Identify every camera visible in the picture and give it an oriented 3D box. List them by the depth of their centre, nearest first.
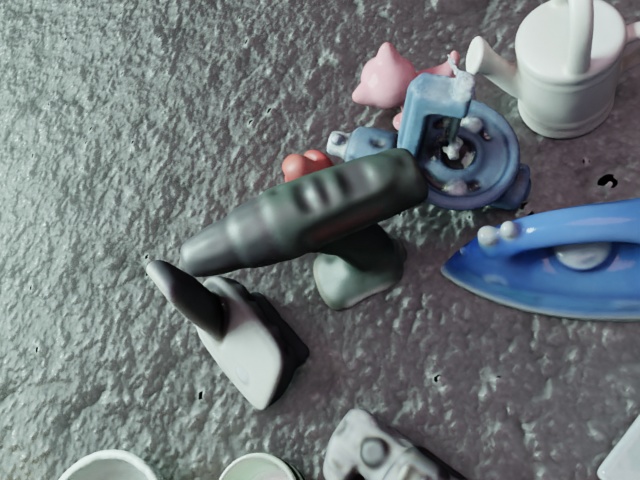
[{"bbox_3d":[0.055,0.247,0.521,0.142,0.101,0.137,29,82,27],"label":"camera"}]

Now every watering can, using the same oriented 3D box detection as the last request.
[{"bbox_3d":[0.238,-0.187,0.566,0.172,0.194,0.101,-27,63,9],"label":"watering can"}]

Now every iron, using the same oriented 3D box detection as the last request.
[{"bbox_3d":[0.231,0.005,0.525,0.257,0.142,0.118,-4,69,19],"label":"iron"}]

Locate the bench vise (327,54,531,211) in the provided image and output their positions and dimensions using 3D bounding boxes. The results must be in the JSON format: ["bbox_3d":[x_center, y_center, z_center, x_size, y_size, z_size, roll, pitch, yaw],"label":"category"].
[{"bbox_3d":[0.097,-0.088,0.566,0.207,0.220,0.121,-8,67,18],"label":"bench vise"}]

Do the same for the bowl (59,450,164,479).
[{"bbox_3d":[-0.213,0.313,0.611,0.167,0.075,0.167,-7,68,18],"label":"bowl"}]

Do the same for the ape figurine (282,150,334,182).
[{"bbox_3d":[-0.014,-0.073,0.675,0.076,0.092,0.078,35,85,28],"label":"ape figurine"}]

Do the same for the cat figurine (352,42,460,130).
[{"bbox_3d":[0.103,-0.183,0.658,0.127,0.118,0.067,-12,66,16],"label":"cat figurine"}]

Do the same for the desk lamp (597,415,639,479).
[{"bbox_3d":[0.312,0.128,0.406,0.117,0.214,0.203,37,86,28],"label":"desk lamp"}]

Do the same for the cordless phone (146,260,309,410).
[{"bbox_3d":[-0.102,0.094,0.591,0.147,0.185,0.094,40,88,28],"label":"cordless phone"}]

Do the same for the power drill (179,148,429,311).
[{"bbox_3d":[0.005,0.002,0.572,0.229,0.209,0.075,-29,63,8],"label":"power drill"}]
